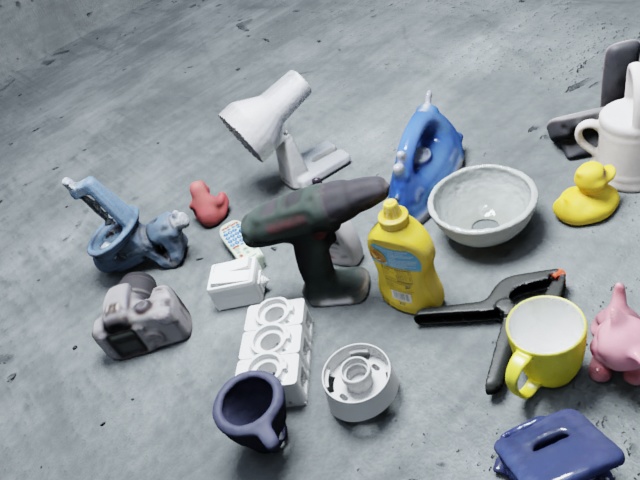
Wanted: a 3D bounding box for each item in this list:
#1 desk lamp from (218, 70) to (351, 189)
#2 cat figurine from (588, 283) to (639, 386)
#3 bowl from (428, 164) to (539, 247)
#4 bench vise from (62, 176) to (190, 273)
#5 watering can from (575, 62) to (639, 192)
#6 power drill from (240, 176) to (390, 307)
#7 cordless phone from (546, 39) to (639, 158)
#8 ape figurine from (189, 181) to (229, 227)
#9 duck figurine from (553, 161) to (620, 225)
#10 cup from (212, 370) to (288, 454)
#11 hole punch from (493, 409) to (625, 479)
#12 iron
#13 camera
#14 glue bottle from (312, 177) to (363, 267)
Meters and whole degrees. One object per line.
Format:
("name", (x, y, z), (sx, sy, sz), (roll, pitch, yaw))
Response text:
("desk lamp", (-0.070, -0.207, 1.117), (0.203, 0.214, 0.117), (-33, 41, -14))
("cat figurine", (0.349, 0.108, 0.664), (0.067, 0.118, 0.128), (1, 44, 24))
("bowl", (0.258, -0.042, 0.905), (0.167, 0.075, 0.167), (-11, 41, 10))
("bench vise", (-0.350, -0.043, 1.043), (0.207, 0.220, 0.121), (-22, 40, -2))
("watering can", (0.487, -0.179, 0.871), (0.172, 0.194, 0.101), (-15, 40, 6))
("power drill", (0.008, 0.003, 0.852), (0.229, 0.209, 0.075), (-7, 42, 15))
("cordless phone", (0.459, -0.240, 0.958), (0.147, 0.185, 0.094), (-13, 40, 9))
("ape figurine", (-0.226, -0.078, 1.131), (0.077, 0.092, 0.076), (-5, 42, 17))
("duck figurine", (0.407, -0.078, 0.874), (0.104, 0.086, 0.077), (-24, 40, -4))
("cup", (-0.070, 0.233, 0.715), (0.092, 0.095, 0.117), (-32, 41, -14))
("hole punch", (0.242, 0.227, 0.595), (0.108, 0.091, 0.101), (-23, 40, -3))
("iron", (0.168, -0.140, 1.000), (0.118, 0.142, 0.258), (6, 46, 28))
("camera", (-0.295, 0.106, 0.945), (0.143, 0.101, 0.136), (-17, 40, 4))
("glue bottle", (0.015, -0.031, 0.915), (0.077, 0.173, 0.037), (8, 47, 29))
